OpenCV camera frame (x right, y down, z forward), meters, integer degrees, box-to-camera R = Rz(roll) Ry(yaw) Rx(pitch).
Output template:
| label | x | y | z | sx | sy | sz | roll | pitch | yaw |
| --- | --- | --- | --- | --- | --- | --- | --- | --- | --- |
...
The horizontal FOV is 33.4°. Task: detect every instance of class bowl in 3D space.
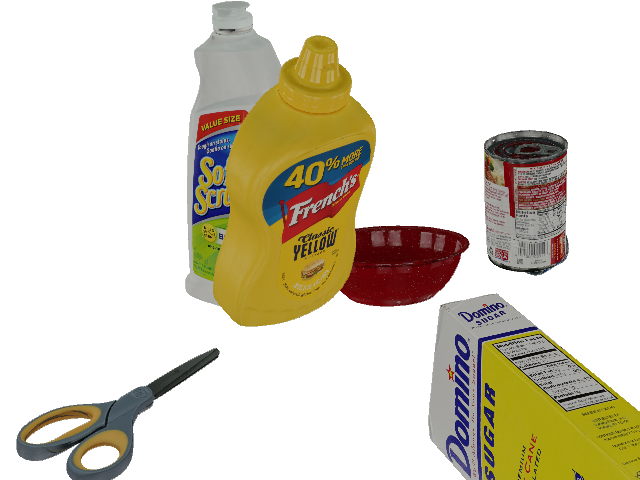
| label | x | y | z | sx | sy | sz | roll | pitch | yaw |
| --- | --- | --- | --- | --- | --- | --- | --- | --- | --- |
| bowl | 0.072 | 0.028 | 1.089 | 0.162 | 0.055 | 0.162 | -3 | 13 | 1 |

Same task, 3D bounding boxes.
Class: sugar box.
| label | x | y | z | sx | sy | sz | roll | pitch | yaw |
| --- | --- | --- | --- | --- | --- | --- | --- | --- | --- |
| sugar box | 0.116 | 0.108 | 0.543 | 0.048 | 0.093 | 0.176 | -10 | 28 | -25 |

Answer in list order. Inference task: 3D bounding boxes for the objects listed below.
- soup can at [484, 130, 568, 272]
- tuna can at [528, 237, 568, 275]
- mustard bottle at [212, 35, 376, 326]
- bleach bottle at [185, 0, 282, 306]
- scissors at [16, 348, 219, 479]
| label | x | y | z | sx | sy | sz | roll | pitch | yaw |
| --- | --- | --- | --- | --- | --- | --- | --- | --- | --- |
| soup can | 0.172 | -0.033 | 0.892 | 0.068 | 0.102 | 0.068 | -5 | 25 | 2 |
| tuna can | 0.241 | -0.004 | 1.220 | 0.033 | 0.086 | 0.086 | -29 | 11 | -20 |
| mustard bottle | -0.013 | -0.037 | 0.643 | 0.096 | 0.192 | 0.058 | -21 | 50 | -30 |
| bleach bottle | -0.070 | -0.067 | 0.869 | 0.103 | 0.251 | 0.068 | 14 | 30 | 32 |
| scissors | -0.139 | 0.139 | 0.847 | 0.201 | 0.016 | 0.096 | -17 | 36 | -35 |
